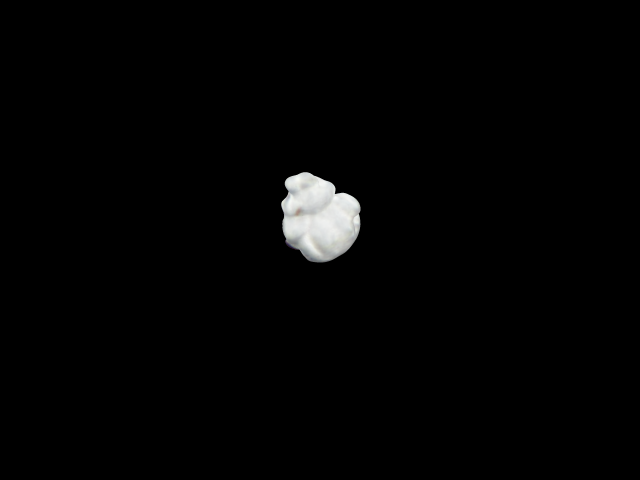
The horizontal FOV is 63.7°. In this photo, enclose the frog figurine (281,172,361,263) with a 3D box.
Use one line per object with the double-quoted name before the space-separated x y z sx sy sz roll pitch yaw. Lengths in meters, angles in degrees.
"frog figurine" 0.003 -0.043 0.850 0.138 0.125 0.156 -16 -34 -11
